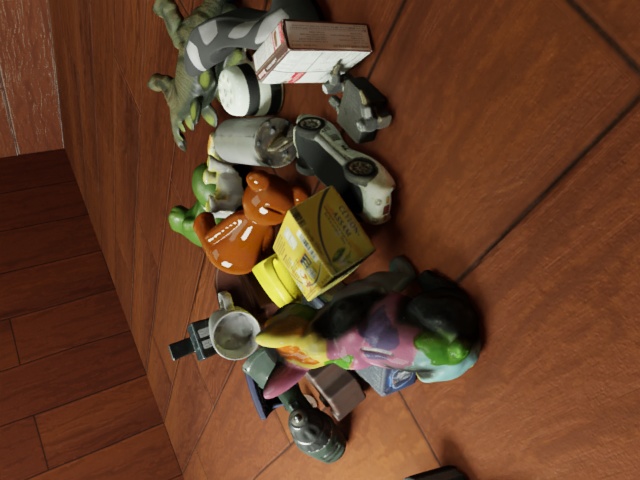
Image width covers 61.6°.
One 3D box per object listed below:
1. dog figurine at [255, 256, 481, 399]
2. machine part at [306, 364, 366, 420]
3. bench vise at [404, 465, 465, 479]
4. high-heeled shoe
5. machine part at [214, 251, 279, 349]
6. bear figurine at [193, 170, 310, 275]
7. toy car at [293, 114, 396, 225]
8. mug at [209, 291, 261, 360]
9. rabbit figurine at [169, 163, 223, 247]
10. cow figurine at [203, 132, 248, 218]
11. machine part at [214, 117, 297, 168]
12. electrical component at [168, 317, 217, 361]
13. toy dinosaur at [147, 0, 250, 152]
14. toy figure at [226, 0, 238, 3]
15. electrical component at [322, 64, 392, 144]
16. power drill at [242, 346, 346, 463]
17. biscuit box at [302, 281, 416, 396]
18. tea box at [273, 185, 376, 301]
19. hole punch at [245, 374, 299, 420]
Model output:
[{"bbox_3d":[0.040,0.111,0.592,0.192,0.219,0.108,31,133,52],"label":"dog figurine"},{"bbox_3d":[-0.007,0.182,0.800,0.179,0.056,0.179,48,168,14],"label":"machine part"},{"bbox_3d":[0.162,0.396,0.611,0.224,0.129,0.240,-19,75,52],"label":"bench vise"},{"bbox_3d":[-0.092,-0.260,0.744,0.249,0.086,0.145,-33,94,47],"label":"high-heeled shoe"},{"bbox_3d":[-0.124,0.115,1.014,0.201,0.087,0.200,59,148,28],"label":"machine part"},{"bbox_3d":[-0.113,-0.043,0.861,0.195,0.120,0.132,-59,35,27],"label":"bear figurine"},{"bbox_3d":[0.024,-0.093,0.687,0.202,0.056,0.073,49,149,39],"label":"toy car"},{"bbox_3d":[-0.157,0.140,0.917,0.107,0.081,0.109,5,114,69],"label":"mug"},{"bbox_3d":[-0.219,-0.063,1.054,0.159,0.121,0.170,47,144,29],"label":"rabbit figurine"},{"bbox_3d":[-0.161,-0.118,0.974,0.068,0.098,0.167,132,136,-63],"label":"cow figurine"},{"bbox_3d":[-0.104,-0.157,0.855,0.243,0.079,0.079,16,117,57],"label":"machine part"},{"bbox_3d":[-0.221,0.186,1.009,0.048,0.119,0.075,-38,68,59],"label":"electrical component"},{"bbox_3d":[-0.193,-0.324,0.910,0.199,0.105,0.470,50,138,24],"label":"toy dinosaur"},{"bbox_3d":[-0.089,-0.389,0.712,0.154,0.064,0.058,-38,60,35],"label":"toy figure"},{"bbox_3d":[0.040,-0.159,0.635,0.102,0.045,0.078,58,146,27],"label":"electrical component"},{"bbox_3d":[-0.040,0.260,0.869,0.208,0.086,0.231,36,164,39],"label":"power drill"},{"bbox_3d":[0.050,0.126,0.742,0.203,0.059,0.062,40,135,47],"label":"biscuit box"},{"bbox_3d":[-0.001,0.011,0.690,0.098,0.068,0.169,57,163,6],"label":"tea box"},{"bbox_3d":[-0.106,0.288,1.068,0.142,0.092,0.116,68,154,5],"label":"hole punch"}]
